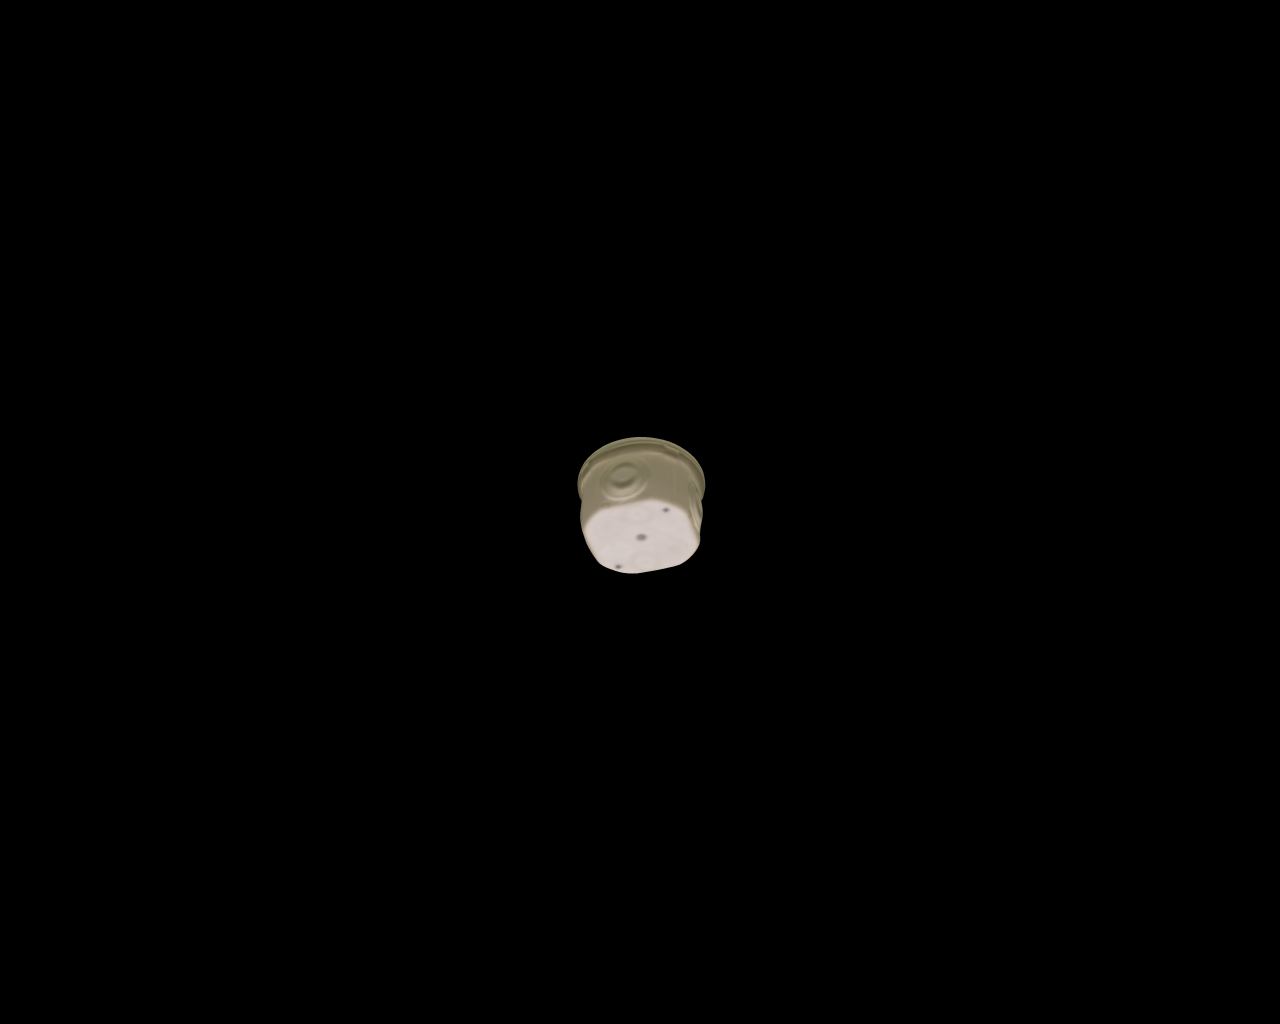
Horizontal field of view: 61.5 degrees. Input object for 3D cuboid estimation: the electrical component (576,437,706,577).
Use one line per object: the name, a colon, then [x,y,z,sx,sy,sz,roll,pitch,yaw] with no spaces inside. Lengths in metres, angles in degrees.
electrical component: [0.001,-0.003,0.650,0.080,0.051,0.080,0,-42,0]
